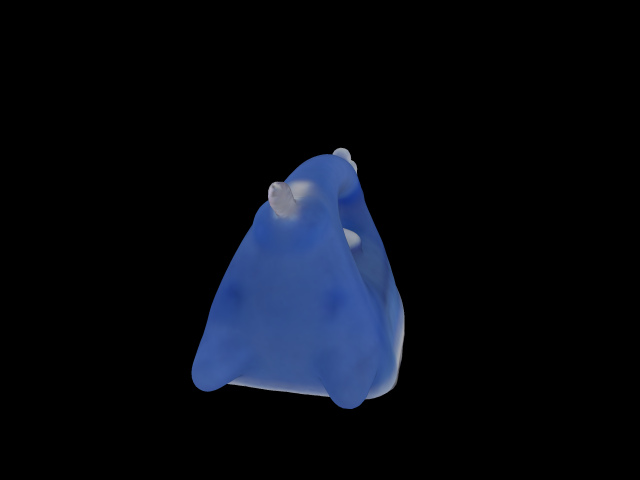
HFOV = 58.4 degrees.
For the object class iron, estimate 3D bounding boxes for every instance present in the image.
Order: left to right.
[{"bbox_3d":[0.004,0.001,0.400,0.118,0.141,0.258,4,20,11],"label":"iron"}]
